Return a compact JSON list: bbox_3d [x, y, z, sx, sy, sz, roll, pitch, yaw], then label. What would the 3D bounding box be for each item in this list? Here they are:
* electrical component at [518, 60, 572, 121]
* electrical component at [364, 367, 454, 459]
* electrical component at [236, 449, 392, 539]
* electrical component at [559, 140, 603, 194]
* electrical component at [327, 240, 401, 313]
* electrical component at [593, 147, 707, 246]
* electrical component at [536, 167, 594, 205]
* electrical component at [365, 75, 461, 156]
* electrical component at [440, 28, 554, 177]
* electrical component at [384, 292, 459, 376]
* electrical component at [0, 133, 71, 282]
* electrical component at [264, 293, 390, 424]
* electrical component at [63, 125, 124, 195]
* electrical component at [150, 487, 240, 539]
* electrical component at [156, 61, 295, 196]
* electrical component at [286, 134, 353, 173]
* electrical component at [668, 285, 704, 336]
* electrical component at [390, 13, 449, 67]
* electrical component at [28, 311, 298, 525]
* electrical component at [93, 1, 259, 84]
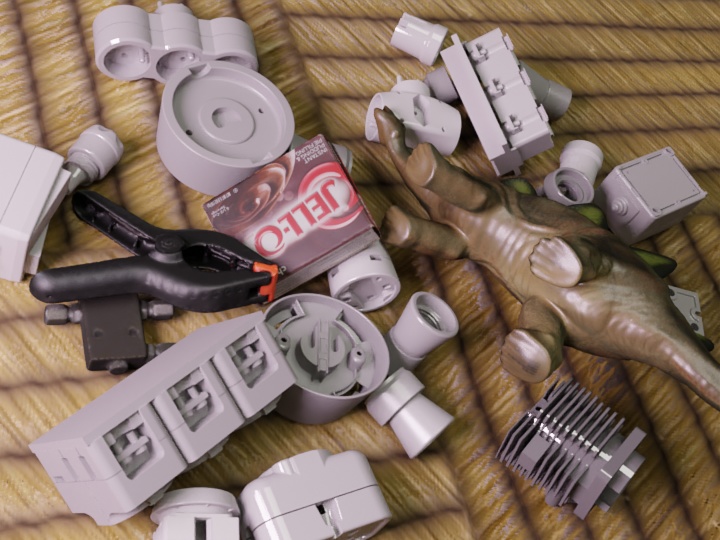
[{"bbox_3d":[0.175,-0.174,1.061,0.065,0.044,0.044,21,52,-16],"label":"electrical component"},{"bbox_3d":[0.037,0.107,0.807,0.055,0.045,0.045,47,52,11],"label":"electrical component"},{"bbox_3d":[-0.035,0.161,0.733,0.095,0.053,0.059,-12,64,-30],"label":"electrical component"},{"bbox_3d":[0.207,-0.094,1.022,0.040,0.040,0.046,26,57,-6],"label":"electrical component"},{"bbox_3d":[0.000,0.000,0.857,0.055,0.055,0.047,0,55,-24],"label":"electrical component"},{"bbox_3d":[0.264,-0.065,1.014,0.096,0.061,0.061,-21,69,-34],"label":"electrical component"},{"bbox_3d":[0.181,-0.060,0.977,0.048,0.055,0.066,24,52,-8],"label":"electrical component"},{"bbox_3d":[0.047,-0.146,0.983,0.077,0.043,0.079,9,55,-18],"label":"electrical component"},{"bbox_3d":[0.130,-0.158,0.999,0.063,0.079,0.121,-25,69,10],"label":"electrical component"},{"bbox_3d":[0.040,0.053,0.830,0.044,0.065,0.044,26,35,-20],"label":"electrical component"},{"bbox_3d":[-0.250,-0.038,0.765,0.061,0.061,0.096,20,52,-11],"label":"electrical component"},{"bbox_3d":[-0.031,0.063,0.793,0.099,0.064,0.099,12,54,-17],"label":"electrical component"},{"bbox_3d":[-0.211,-0.082,0.830,0.035,0.035,0.061,31,54,-2],"label":"electrical component"},{"bbox_3d":[-0.106,0.175,0.690,0.078,0.058,0.057,6,59,-20],"label":"electrical component"},{"bbox_3d":[-0.113,-0.109,0.875,0.108,0.060,0.108,12,55,-17],"label":"electrical component"},{"bbox_3d":[-0.039,-0.088,0.904,0.055,0.045,0.045,13,54,-16],"label":"electrical component"},{"bbox_3d":[0.267,0.048,0.942,0.048,0.055,0.066,14,54,-15],"label":"electrical component"},{"bbox_3d":[0.057,-0.225,1.044,0.046,0.040,0.040,25,51,1],"label":"electrical component"},{"bbox_3d":[-0.125,0.096,0.707,0.150,0.089,0.061,-36,102,-37],"label":"electrical component"},{"bbox_3d":[-0.159,-0.202,0.923,0.138,0.052,0.073,1,57,-23],"label":"electrical component"}]
